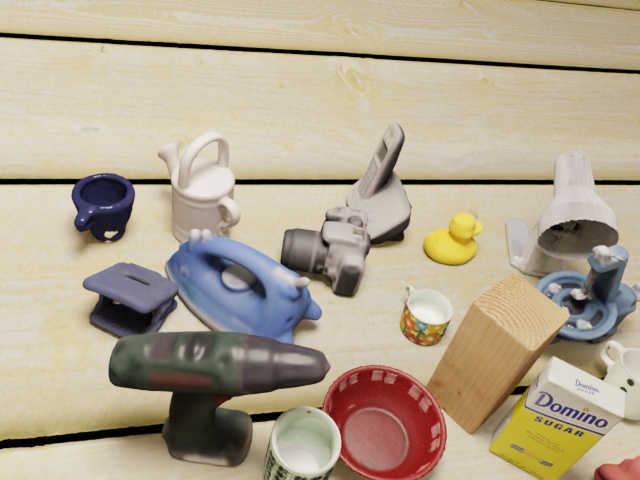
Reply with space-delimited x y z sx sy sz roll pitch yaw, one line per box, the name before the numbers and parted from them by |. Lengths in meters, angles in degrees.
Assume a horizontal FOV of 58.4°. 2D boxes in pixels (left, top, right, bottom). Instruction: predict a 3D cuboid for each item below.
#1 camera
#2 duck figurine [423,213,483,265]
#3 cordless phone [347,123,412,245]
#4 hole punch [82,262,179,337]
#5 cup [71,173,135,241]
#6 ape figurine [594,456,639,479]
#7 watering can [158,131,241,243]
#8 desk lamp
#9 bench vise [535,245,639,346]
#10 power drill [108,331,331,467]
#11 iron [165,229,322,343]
camera | 0.009 0.003 0.931 0.137 0.101 0.143 9 44 -4
duck figurine | 0.239 -0.009 1.010 0.105 0.086 0.077 -4 47 -17
cordless phone | 0.115 -0.097 0.997 0.094 0.185 0.147 -4 46 -17
hole punch | -0.263 0.073 0.802 0.108 0.091 0.101 21 44 8
cup | -0.338 -0.035 0.890 0.091 0.095 0.118 17 44 4
ape figurine | 0.396 0.306 0.725 0.077 0.092 0.076 30 46 17
watering can | -0.192 -0.090 0.909 0.172 0.194 0.101 21 44 8
desk lamp | 0.406 -0.031 0.981 0.118 0.213 0.203 11 44 -2
bench vise | 0.415 0.073 0.873 0.208 0.220 0.121 -24 55 -32
power drill | -0.116 0.175 0.650 0.229 0.208 0.075 9 44 -5
iron | -0.122 0.051 0.822 0.257 0.141 0.119 27 46 14
